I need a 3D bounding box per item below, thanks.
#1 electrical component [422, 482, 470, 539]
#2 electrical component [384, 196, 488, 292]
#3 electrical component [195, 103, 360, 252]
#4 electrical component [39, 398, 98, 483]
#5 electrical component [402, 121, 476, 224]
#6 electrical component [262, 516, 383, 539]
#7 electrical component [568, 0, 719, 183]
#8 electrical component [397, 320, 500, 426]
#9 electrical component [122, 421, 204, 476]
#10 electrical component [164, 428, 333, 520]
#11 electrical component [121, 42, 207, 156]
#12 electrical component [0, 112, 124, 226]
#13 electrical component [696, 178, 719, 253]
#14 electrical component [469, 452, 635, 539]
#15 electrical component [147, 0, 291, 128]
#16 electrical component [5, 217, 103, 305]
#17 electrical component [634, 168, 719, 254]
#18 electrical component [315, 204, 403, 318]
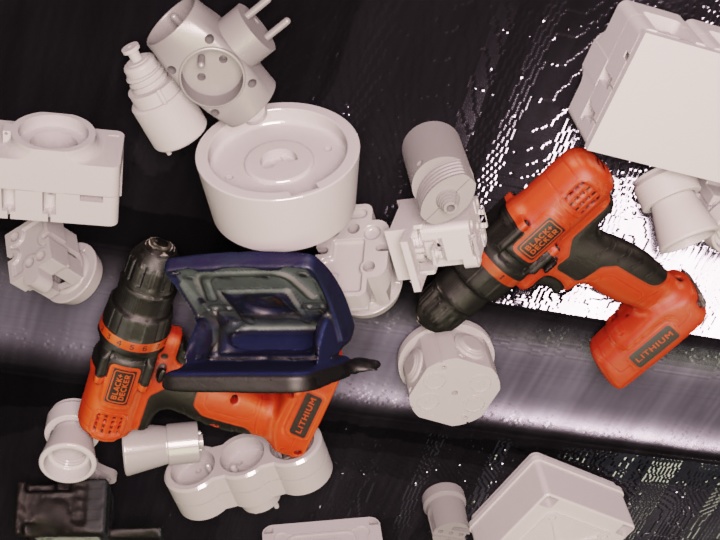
[{"bbox_3d":[0.079,0.224,0.981,0.040,0.046,0.040,-4,127,-5],"label":"electrical component"},{"bbox_3d":[0.056,-0.025,0.767,0.064,0.081,0.042,-7,121,21],"label":"electrical component"},{"bbox_3d":[-0.053,-0.057,0.722,0.108,0.108,0.060,-6,133,-3],"label":"electrical component"},{"bbox_3d":[-0.234,0.137,0.871,0.045,0.055,0.045,-4,127,-5],"label":"electrical component"},{"bbox_3d":[0.056,-0.065,0.744,0.043,0.081,0.043,-4,127,-5],"label":"electrical component"},{"bbox_3d":[-0.033,0.277,0.987,0.113,0.078,0.057,-4,124,-5],"label":"electrical component"},{"bbox_3d":[0.232,-0.118,0.740,0.150,0.061,0.089,11,124,-15],"label":"electrical component"},{"bbox_3d":[0.073,0.083,0.874,0.080,0.051,0.080,-4,126,-5],"label":"electrical component"},{"bbox_3d":[-0.164,0.146,0.896,0.065,0.044,0.044,-5,127,-10],"label":"electrical component"},{"bbox_3d":[-0.091,0.183,0.925,0.138,0.052,0.073,-15,126,3],"label":"electrical component"},{"bbox_3d":[-0.133,-0.114,0.708,0.040,0.040,0.078,-21,126,8],"label":"electrical component"},{"bbox_3d":[-0.207,-0.069,0.725,0.089,0.050,0.055,4,126,-10],"label":"electrical component"},{"bbox_3d":[0.273,-0.043,0.804,0.066,0.055,0.048,10,124,-15],"label":"electrical component"},{"bbox_3d":[0.176,0.235,0.996,0.109,0.056,0.108,24,120,-23],"label":"electrical component"},{"bbox_3d":[-0.081,-0.143,0.691,0.079,0.044,0.077,-35,123,17],"label":"electrical component"},{"bbox_3d":[-0.218,-0.005,0.767,0.048,0.066,0.055,-29,144,14],"label":"electrical component"},{"bbox_3d":[0.227,-0.045,0.775,0.045,0.055,0.045,-19,166,-5],"label":"electrical component"},{"bbox_3d":[0.000,0.000,0.793,0.058,0.078,0.057,-3,148,12],"label":"electrical component"}]
